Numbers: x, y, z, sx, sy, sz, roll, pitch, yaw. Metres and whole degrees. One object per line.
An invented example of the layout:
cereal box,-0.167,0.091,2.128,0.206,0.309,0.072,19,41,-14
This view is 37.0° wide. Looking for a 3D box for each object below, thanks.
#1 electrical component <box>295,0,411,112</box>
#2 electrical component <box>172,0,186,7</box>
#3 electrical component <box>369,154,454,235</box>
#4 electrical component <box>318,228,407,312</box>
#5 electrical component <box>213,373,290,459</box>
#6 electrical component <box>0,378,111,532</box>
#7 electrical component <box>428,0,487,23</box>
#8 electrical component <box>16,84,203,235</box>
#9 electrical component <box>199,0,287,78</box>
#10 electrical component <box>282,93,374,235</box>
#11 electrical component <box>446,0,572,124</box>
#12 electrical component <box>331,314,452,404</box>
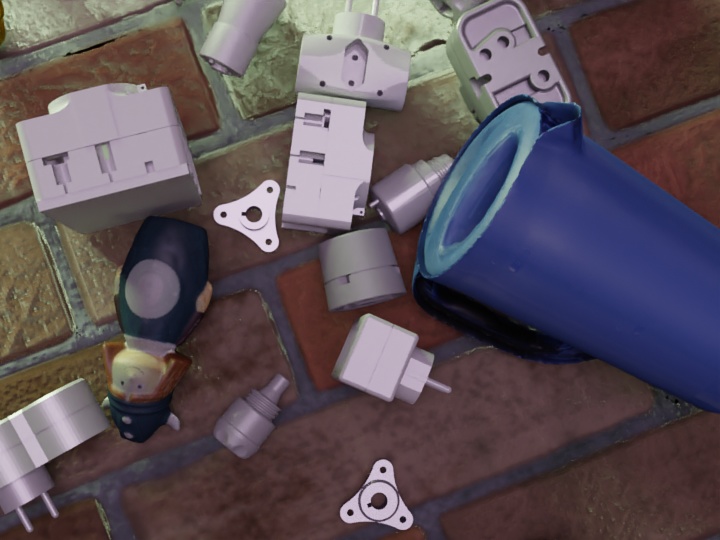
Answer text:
electrical component,-0.003,-0.157,0.763,0.077,0.043,0.079,9,85,-4
electrical component,-0.124,-0.215,0.760,0.040,0.040,0.046,43,89,-1
electrical component,0.043,-0.058,0.761,0.078,0.040,0.040,-34,89,-7
electrical component,0.000,0.000,0.747,0.055,0.055,0.047,-13,83,-6
electrical component,-0.072,0.098,0.742,0.035,0.035,0.061,39,81,-1
electrical component,-0.228,0.137,0.716,0.138,0.052,0.073,-29,89,-7
electrical component,0.079,-0.212,0.775,0.043,0.043,0.062,42,82,-1
electrical component,-0.155,-0.070,0.689,0.089,0.150,0.061,-15,88,-6
electrical component,-0.085,-0.169,0.759,0.044,0.044,0.065,27,89,-3
electrical component,-0.021,-0.072,0.751,0.056,0.050,0.089,7,85,-4
electrical component,0.103,-0.138,0.763,0.054,0.059,0.095,-27,88,-6
electrical component,0.026,0.067,0.728,0.076,0.083,0.047,24,84,-3
